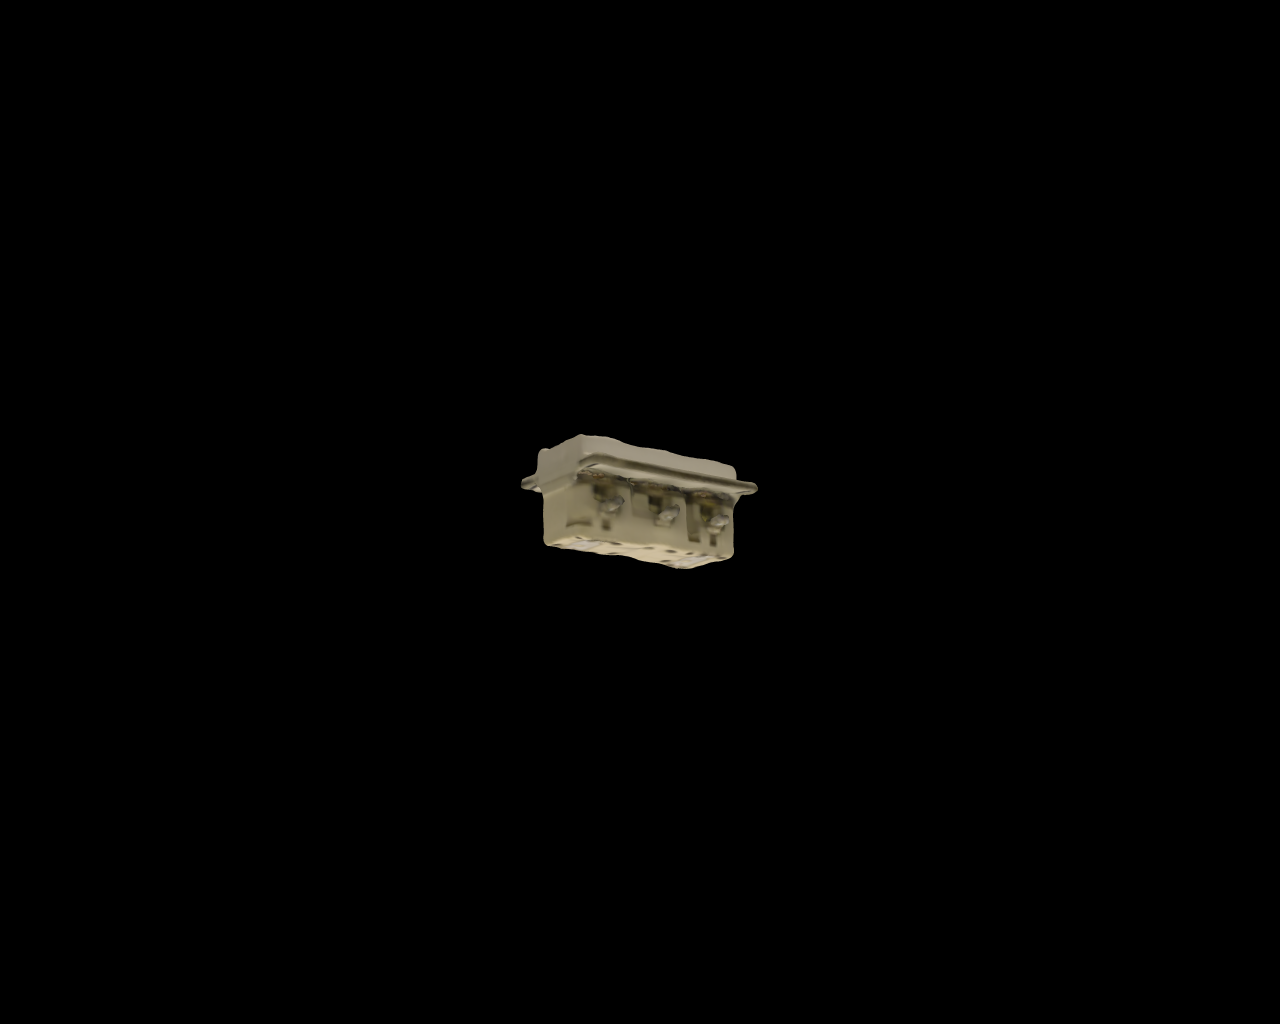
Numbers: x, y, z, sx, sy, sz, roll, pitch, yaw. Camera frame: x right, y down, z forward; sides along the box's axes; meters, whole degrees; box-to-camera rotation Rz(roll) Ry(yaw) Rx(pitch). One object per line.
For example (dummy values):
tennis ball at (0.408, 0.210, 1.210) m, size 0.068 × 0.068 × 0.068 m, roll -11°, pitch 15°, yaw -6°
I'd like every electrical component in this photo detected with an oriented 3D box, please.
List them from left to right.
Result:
electrical component at (0.001, -0.003, 0.650) m, size 0.121 × 0.063 × 0.078 m, roll 11°, pitch -17°, yaw -37°
